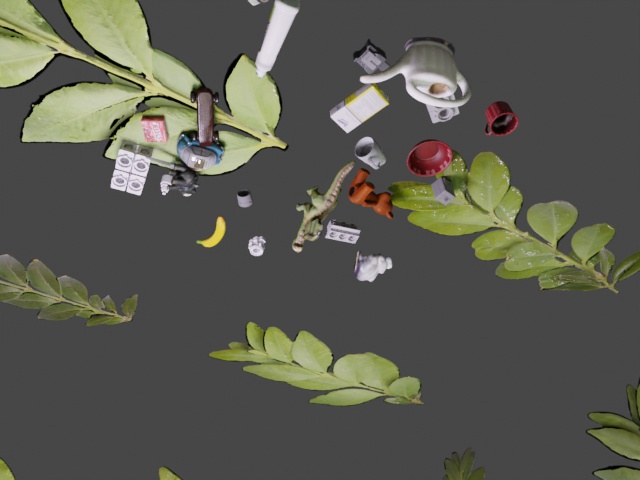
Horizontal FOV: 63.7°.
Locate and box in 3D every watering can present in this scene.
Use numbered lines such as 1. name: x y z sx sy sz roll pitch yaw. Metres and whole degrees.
1. watering can: 0.282 -0.495 1.492 0.347 0.229 0.102 10 152 -15

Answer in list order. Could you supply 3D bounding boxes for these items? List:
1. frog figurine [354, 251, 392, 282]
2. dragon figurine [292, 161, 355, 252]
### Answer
1. frog figurine: 0.230 0.119 2.220 0.159 0.125 0.135 10 117 2
2. dragon figurine: 0.006 -0.095 1.887 0.121 0.249 0.402 24 132 -20
